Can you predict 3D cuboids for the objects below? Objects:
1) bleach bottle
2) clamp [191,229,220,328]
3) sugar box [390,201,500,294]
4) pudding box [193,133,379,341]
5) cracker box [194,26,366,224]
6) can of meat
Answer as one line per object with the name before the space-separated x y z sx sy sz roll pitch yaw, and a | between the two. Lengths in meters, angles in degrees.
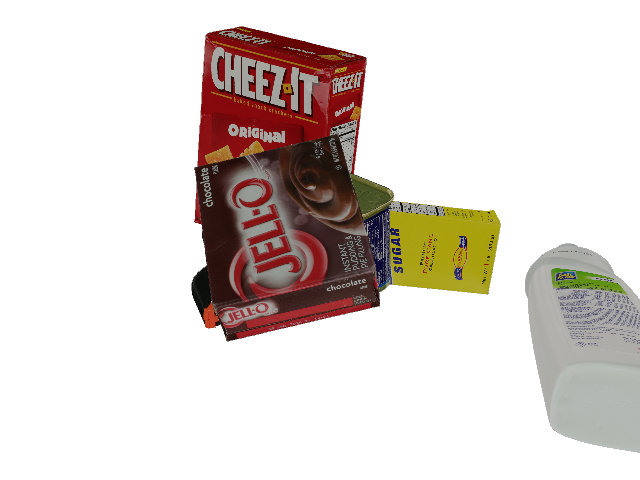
bleach bottle | 0.214 0.065 0.827 0.102 0.068 0.250 9 23 3
clamp | -0.093 0.037 1.256 0.120 0.039 0.171 -2 40 9
sugar box | 0.110 0.006 1.223 0.176 0.093 0.048 4 23 -3
pudding box | -0.021 -0.004 0.611 0.090 0.113 0.039 -13 -44 -1
cracker box | -0.048 -0.101 1.120 0.164 0.214 0.072 19 27 29
can of meat | 0.012 -0.007 0.887 0.057 0.084 0.102 -29 39 -36
